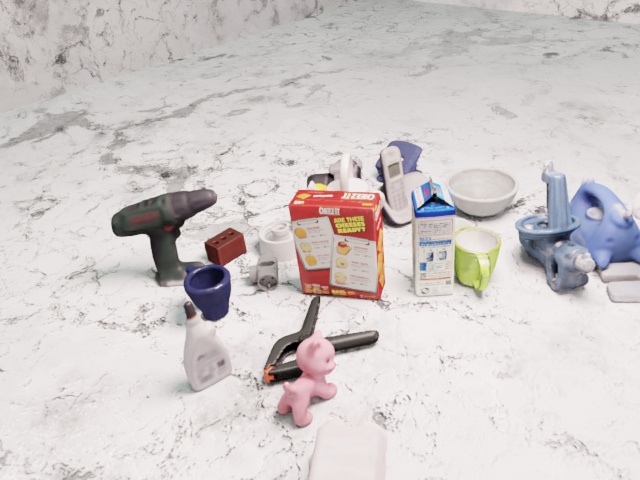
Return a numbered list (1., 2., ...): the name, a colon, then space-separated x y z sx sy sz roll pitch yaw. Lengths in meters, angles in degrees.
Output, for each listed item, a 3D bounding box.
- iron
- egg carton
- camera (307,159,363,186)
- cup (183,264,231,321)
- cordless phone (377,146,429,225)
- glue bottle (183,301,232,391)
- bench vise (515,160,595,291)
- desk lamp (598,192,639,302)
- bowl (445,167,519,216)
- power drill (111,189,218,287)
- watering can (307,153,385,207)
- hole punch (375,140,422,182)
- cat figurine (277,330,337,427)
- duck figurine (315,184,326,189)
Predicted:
1. iron: 0.568 -0.055 1.171 0.118 0.142 0.258 -7 34 1
2. egg carton: 0.037 0.315 0.783 0.107 0.069 0.150 -1 34 10
3. camera: 0.038 -0.153 1.455 0.136 0.101 0.143 -2 34 8
4. cup: -0.221 0.104 1.124 0.092 0.095 0.117 -33 41 -33
5. cordless phone: 0.198 -0.139 1.327 0.148 0.185 0.093 -27 38 -27
6. glue bottle: -0.198 0.170 0.951 0.078 0.173 0.037 -25 37 -24
7. bench vise: 0.461 -0.030 1.084 0.122 0.220 0.206 -22 36 -21
8. desk lamp: 0.625 0.002 1.011 0.203 0.214 0.118 -2 34 8
9. bowl: 0.377 -0.103 1.340 0.167 0.075 0.167 -5 34 4
10. power drill: -0.309 -0.007 1.204 0.229 0.209 0.075 -5 34 3
11. watering can: 0.055 -0.101 1.289 0.173 0.194 0.100 -11 34 -5
12. hole punch: 0.208 -0.201 1.504 0.108 0.091 0.101 20 42 35
13. cat figurine: -0.018 0.208 0.910 0.067 0.118 0.128 17 41 32
14. duck figurine: -0.004 -0.092 1.385 0.077 0.086 0.105 5 36 18
